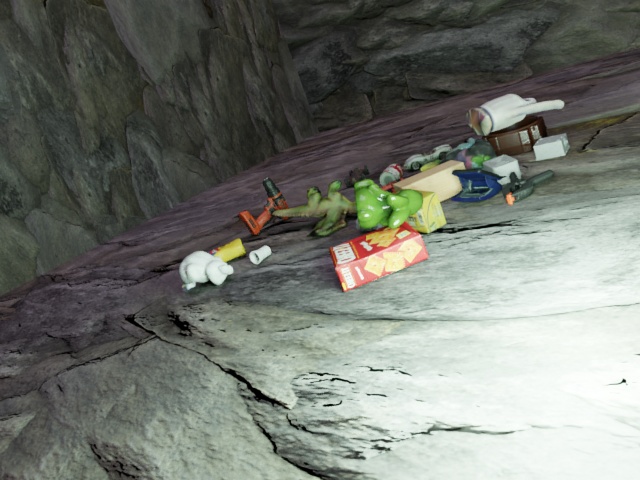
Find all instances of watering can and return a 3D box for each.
[{"bbox_3d":[0.644,-0.436,1.758,0.225,0.103,0.351,-23,17,-5],"label":"watering can"}]

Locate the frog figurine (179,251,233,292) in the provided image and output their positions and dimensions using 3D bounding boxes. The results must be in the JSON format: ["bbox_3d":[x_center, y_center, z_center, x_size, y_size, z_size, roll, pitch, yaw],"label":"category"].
[{"bbox_3d":[-0.351,0.086,1.584,0.158,0.123,0.138,-22,-8,42],"label":"frog figurine"}]

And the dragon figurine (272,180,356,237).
[{"bbox_3d":[0.005,-0.088,1.742,0.408,0.120,0.248,-17,25,16],"label":"dragon figurine"}]
